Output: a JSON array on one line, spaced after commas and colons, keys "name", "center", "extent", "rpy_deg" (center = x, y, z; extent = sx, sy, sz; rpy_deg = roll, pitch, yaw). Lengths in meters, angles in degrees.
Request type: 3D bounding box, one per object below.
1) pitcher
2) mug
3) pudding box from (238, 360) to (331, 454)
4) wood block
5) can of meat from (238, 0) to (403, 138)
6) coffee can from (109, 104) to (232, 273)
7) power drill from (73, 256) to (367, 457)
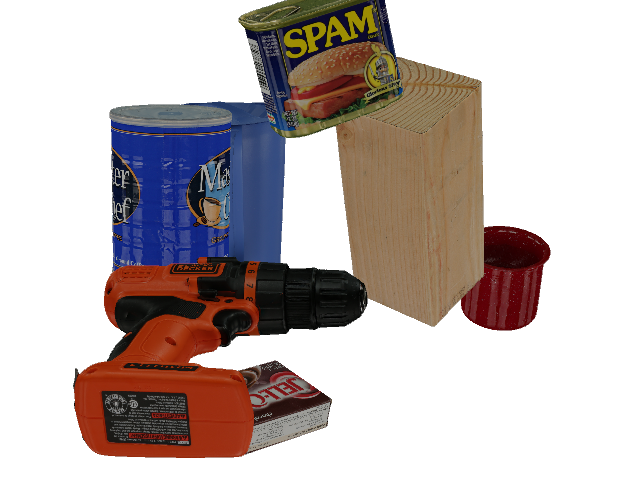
[{"name": "pitcher", "center": [-0.101, -0.026, 1.169], "extent": [0.145, 0.243, 0.148], "rpy_deg": [15, 24, 39]}, {"name": "mug", "center": [0.190, 0.036, 1.141], "extent": [0.093, 0.081, 0.117], "rpy_deg": [-5, 30, -9]}, {"name": "pudding box", "center": [-0.059, 0.164, 1.059], "extent": [0.113, 0.039, 0.090], "rpy_deg": [-13, 29, -40]}, {"name": "wood block", "center": [0.081, -0.040, 0.922], "extent": [0.091, 0.206, 0.090], "rpy_deg": [23, 48, 33]}, {"name": "can of meat", "center": [0.003, -0.127, 0.746], "extent": [0.102, 0.084, 0.057], "rpy_deg": [-21, 24, -16]}, {"name": "coffee can", "center": [-0.128, -0.041, 0.915], "extent": [0.103, 0.140, 0.103], "rpy_deg": [2, 13, -1]}, {"name": "power drill", "center": [-0.066, 0.067, 0.685], "extent": [0.184, 0.057, 0.187], "rpy_deg": [-2, 21, 7]}]
